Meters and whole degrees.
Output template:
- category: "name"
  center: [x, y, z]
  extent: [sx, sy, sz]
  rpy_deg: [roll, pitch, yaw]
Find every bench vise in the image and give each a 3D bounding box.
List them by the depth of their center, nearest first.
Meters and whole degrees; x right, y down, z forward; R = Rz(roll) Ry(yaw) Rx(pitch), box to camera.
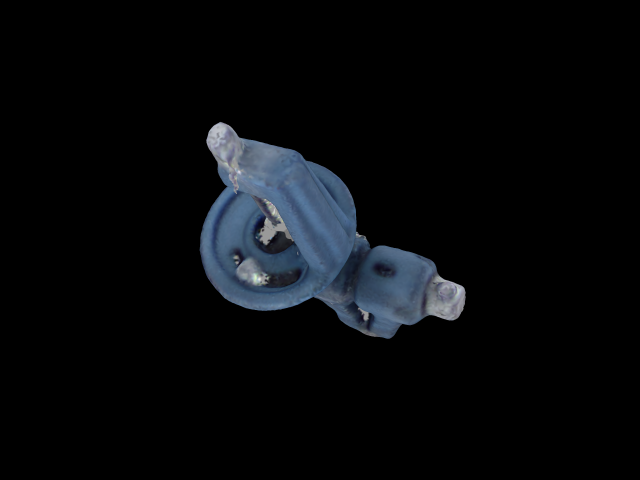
- category: "bench vise"
  center: [0.005, -0.010, 0.404]
  extent: [0.207, 0.220, 0.121]
  rpy_deg: [4, 71, 2]
